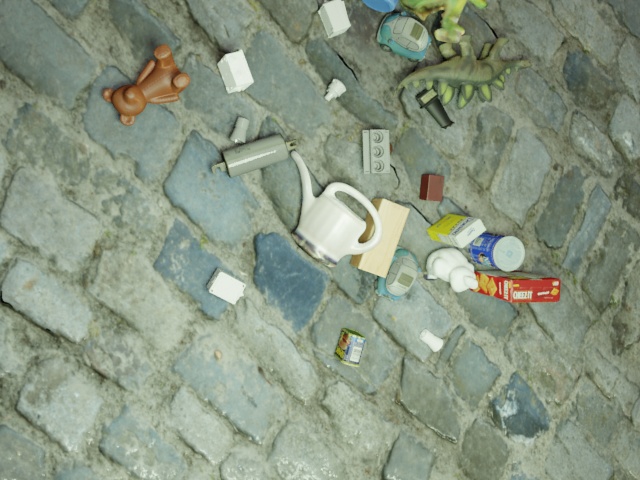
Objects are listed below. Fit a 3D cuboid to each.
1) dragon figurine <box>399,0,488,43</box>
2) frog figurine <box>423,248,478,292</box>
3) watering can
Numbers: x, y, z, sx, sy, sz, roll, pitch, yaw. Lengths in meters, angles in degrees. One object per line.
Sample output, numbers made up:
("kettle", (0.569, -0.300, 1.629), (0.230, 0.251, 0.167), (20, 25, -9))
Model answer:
("dragon figurine", (0.337, -0.745, 1.470), (0.242, 0.121, 0.414), (-21, 80, 4))
("frog figurine", (0.390, 0.085, 1.505), (0.137, 0.159, 0.123), (15, 89, -15))
("watering can", (0.004, -0.072, 1.427), (0.349, 0.104, 0.224), (39, 94, 8))
